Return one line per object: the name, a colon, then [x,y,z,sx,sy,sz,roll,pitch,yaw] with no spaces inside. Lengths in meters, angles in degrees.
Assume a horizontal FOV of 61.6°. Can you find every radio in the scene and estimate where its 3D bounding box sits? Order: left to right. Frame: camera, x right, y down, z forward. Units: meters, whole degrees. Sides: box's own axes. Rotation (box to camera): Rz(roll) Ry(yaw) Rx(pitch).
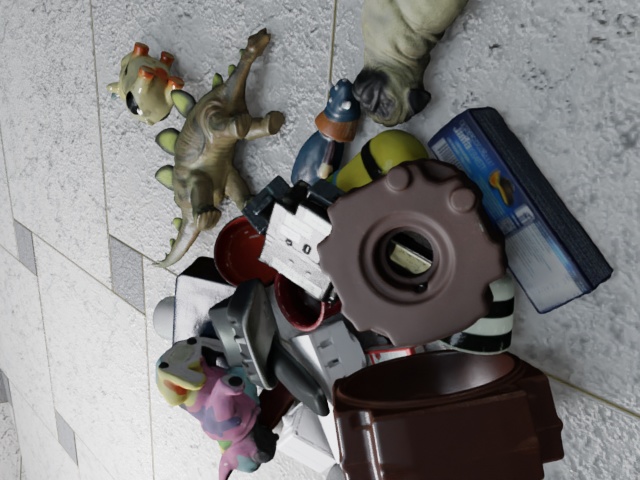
radio: [-0.171,0.147,0.890,0.131,0.073,0.229,15,115,11]

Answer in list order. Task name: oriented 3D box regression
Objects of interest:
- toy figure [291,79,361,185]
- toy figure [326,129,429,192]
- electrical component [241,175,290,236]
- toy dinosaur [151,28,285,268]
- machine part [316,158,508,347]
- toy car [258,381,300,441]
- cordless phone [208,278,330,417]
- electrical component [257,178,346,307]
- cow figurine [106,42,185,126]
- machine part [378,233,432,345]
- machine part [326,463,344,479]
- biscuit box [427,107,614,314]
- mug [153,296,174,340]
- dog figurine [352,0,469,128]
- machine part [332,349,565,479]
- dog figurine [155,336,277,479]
toy figure: [0.011,-0.128,0.670,0.064,0.058,0.154,43,124,20]
toy figure: [0.050,-0.060,0.636,0.180,0.082,0.089,-28,85,48]
electrical component: [-0.062,-0.042,0.711,0.075,0.119,0.048,-45,67,10]
toy dinosaur: [-0.179,-0.106,0.837,0.199,0.105,0.471,46,121,35]
machine part: [0.084,0.014,0.506,0.180,0.056,0.179,4,104,18]
toy car: [-0.078,0.269,0.884,0.089,0.053,0.202,40,124,16]
cordless phone: [-0.058,0.145,0.703,0.184,0.089,0.146,28,139,49]
electrical component: [-0.001,-0.002,0.615,0.115,0.058,0.134,33,136,8]
cow figurine: [-0.294,-0.256,0.896,0.127,0.085,0.195,-57,40,24]
machine part: [0.101,0.061,0.655,0.084,0.039,0.138,26,118,27]
machine part: [0.057,0.340,0.703,0.243,0.079,0.079,131,116,-75]
biscuit box: [0.189,-0.034,0.518,0.059,0.063,0.203,-42,72,44]
mug: [-0.242,0.157,0.994,0.107,0.081,0.109,-5,97,34]
dog figurine: [0.107,-0.213,0.533,0.173,0.121,0.190,9,123,46]
machine part: [0.115,0.171,0.535,0.202,0.201,0.087,-12,89,1]
dog figurine: [-0.160,0.274,0.838,0.192,0.108,0.219,9,115,8]
